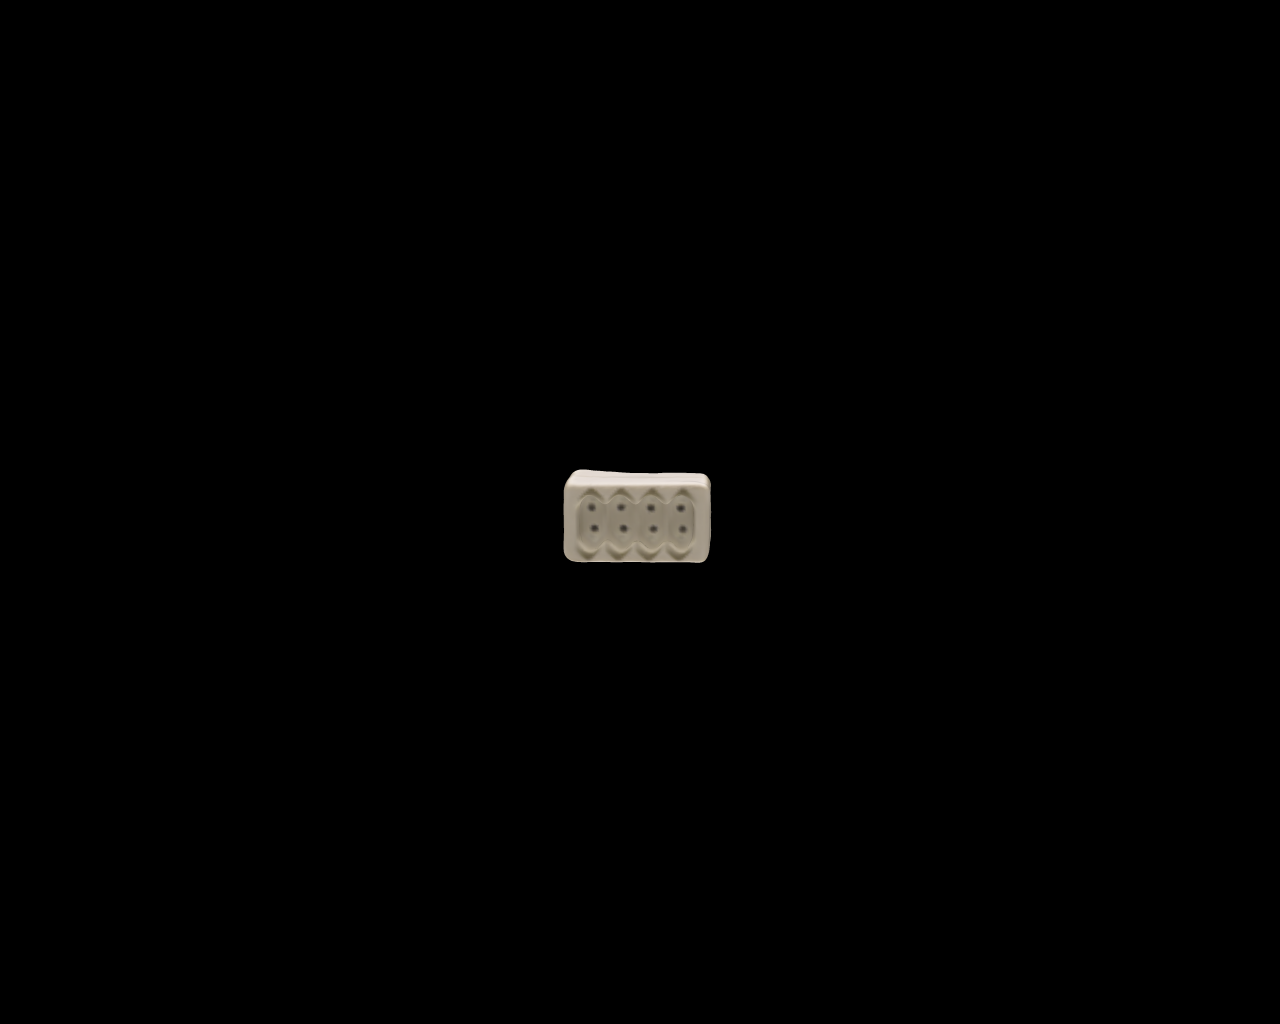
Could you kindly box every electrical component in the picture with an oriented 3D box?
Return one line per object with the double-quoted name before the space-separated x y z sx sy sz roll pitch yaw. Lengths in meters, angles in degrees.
"electrical component" 0.001 -0.003 0.650 0.083 0.047 0.076 1 16 5
